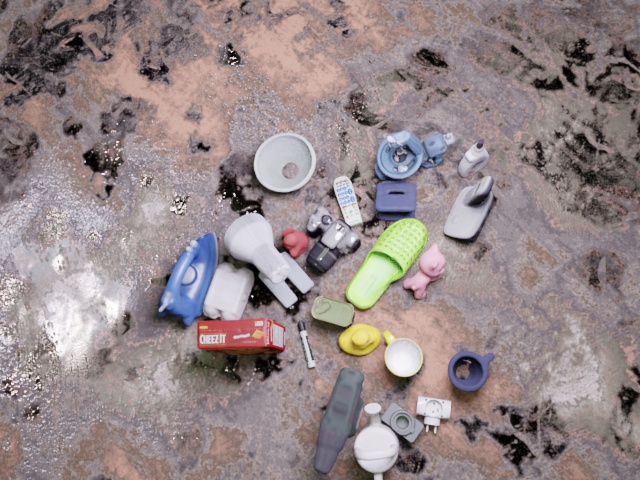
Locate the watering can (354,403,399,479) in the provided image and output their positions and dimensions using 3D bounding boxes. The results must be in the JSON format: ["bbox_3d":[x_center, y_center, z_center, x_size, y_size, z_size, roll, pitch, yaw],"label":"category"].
[{"bbox_3d":[0.124,0.463,1.289,0.101,0.194,0.173,-26,75,1],"label":"watering can"}]

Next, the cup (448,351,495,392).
[{"bbox_3d":[0.354,0.302,1.348,0.118,0.095,0.091,-33,75,-1],"label":"cup"}]

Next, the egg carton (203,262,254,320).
[{"bbox_3d":[-0.234,0.137,1.478,0.107,0.069,0.150,15,79,11],"label":"egg carton"}]

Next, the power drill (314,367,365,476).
[{"bbox_3d":[0.048,0.407,1.305,0.075,0.208,0.230,15,79,11],"label":"power drill"}]

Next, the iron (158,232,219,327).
[{"bbox_3d":[-0.340,0.083,1.468,0.118,0.141,0.258,17,80,11],"label":"iron"}]

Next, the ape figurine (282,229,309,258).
[{"bbox_3d":[-0.069,0.004,1.476,0.076,0.092,0.078,-3,76,7],"label":"ape figurine"}]

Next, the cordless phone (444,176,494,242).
[{"bbox_3d":[0.368,-0.078,1.389,0.094,0.185,0.148,22,81,12],"label":"cordless phone"}]

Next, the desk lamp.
[{"bbox_3d":[-0.123,0.050,1.410,0.118,0.214,0.203,-42,75,-3],"label":"desk lamp"}]

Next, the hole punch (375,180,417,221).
[{"bbox_3d":[0.193,-0.107,1.468,0.108,0.091,0.101,1,77,8],"label":"hole punch"}]

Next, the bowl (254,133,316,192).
[{"bbox_3d":[-0.089,-0.197,1.536,0.167,0.075,0.167,-2,77,7],"label":"bowl"}]

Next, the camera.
[{"bbox_3d":[0.013,0.005,1.461,0.143,0.101,0.137,37,84,14],"label":"camera"}]

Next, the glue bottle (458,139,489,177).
[{"bbox_3d":[0.388,-0.211,1.424,0.078,0.173,0.037,-34,74,-1],"label":"glue bottle"}]

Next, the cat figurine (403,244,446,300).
[{"bbox_3d":[0.261,0.076,1.402,0.067,0.118,0.128,38,84,14],"label":"cat figurine"}]

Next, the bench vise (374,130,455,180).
[{"bbox_3d":[0.228,-0.240,1.428,0.207,0.220,0.121,-37,75,-2],"label":"bench vise"}]

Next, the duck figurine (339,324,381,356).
[{"bbox_3d":[0.096,0.242,1.401,0.104,0.086,0.077,-11,75,5],"label":"duck figurine"}]
